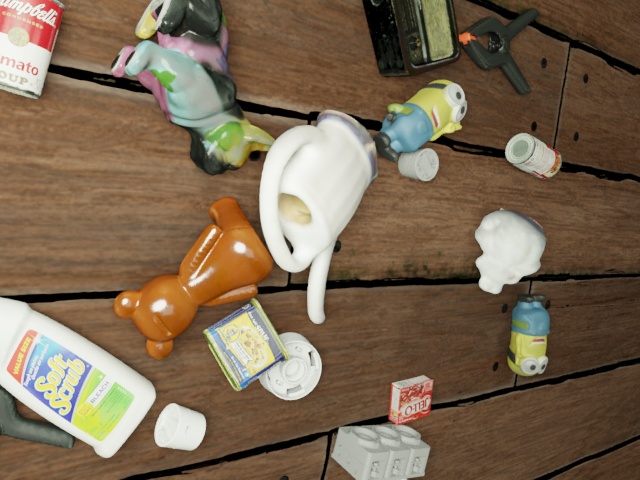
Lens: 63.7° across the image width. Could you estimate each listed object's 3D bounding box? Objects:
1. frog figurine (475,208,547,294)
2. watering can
[{"bbox_3d":[0.360,0.024,1.014,0.137,0.122,0.160,39,85,0],"label":"frog figurine"},{"bbox_3d":[0.002,-0.038,0.756,0.228,0.104,0.339,-55,150,-29],"label":"watering can"}]
